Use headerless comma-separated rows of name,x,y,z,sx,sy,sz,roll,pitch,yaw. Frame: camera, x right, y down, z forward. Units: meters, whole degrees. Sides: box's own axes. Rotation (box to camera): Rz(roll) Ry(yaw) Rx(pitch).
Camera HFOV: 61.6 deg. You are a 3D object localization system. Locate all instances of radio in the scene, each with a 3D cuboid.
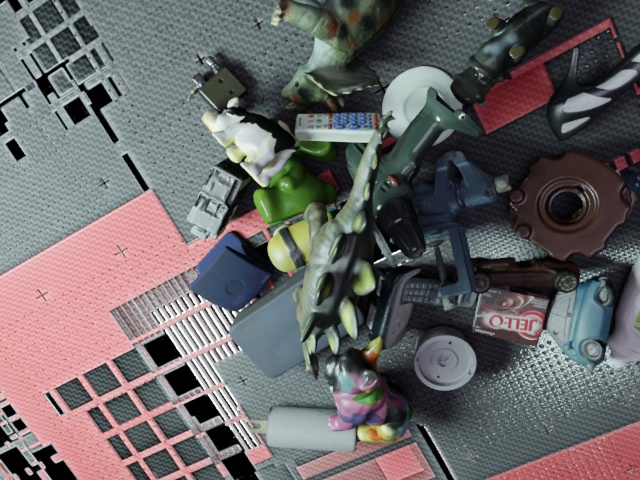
radio,-0.037,0.140,0.969,0.229,0.073,0.131,-34,101,15

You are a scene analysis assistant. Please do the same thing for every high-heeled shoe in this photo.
high-heeled shoe,0.477,-0.226,0.813,0.249,0.086,0.145,0,109,10

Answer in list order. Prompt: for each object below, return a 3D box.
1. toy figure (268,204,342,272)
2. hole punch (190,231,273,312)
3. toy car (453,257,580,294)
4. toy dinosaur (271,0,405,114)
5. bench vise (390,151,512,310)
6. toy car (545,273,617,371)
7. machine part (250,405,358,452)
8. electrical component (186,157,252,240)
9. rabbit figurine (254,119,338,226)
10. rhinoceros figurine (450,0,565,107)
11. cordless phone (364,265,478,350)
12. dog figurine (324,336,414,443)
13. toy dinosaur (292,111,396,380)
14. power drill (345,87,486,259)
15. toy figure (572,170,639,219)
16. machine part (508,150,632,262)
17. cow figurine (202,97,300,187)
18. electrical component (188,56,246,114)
toy figure,-0.003,-0.006,0.914,0.180,0.089,0.082,-18,97,12
hole punch,-0.155,0.063,0.951,0.115,0.092,0.142,41,102,-11
toy car,0.329,0.054,0.902,0.202,0.089,0.053,0,108,6
toy dinosaur,0.059,-0.365,0.796,0.192,0.131,0.404,30,102,-17
bench vise,0.209,-0.011,0.862,0.224,0.129,0.240,-12,81,16
toy car,0.439,0.133,0.911,0.103,0.109,0.161,9,100,28
machine part,-0.014,0.359,1.027,0.243,0.079,0.079,2,106,6
electrical component,-0.168,-0.066,0.898,0.058,0.115,0.134,29,105,-2
rabbit figurine,-0.050,-0.124,0.874,0.159,0.121,0.170,-20,88,7
rhinoceros figurine,0.274,-0.284,0.803,0.073,0.112,0.190,45,93,9
cordless phone,0.180,0.121,0.946,0.184,0.089,0.146,7,107,-13
dog figurine,0.092,0.256,0.922,0.192,0.108,0.219,16,140,-2
toy dinosaur,0.030,0.029,0.774,0.105,0.199,0.470,6,117,-9
power drill,0.149,-0.111,0.815,0.086,0.232,0.207,15,121,-46
toy figure,0.466,-0.046,0.878,0.064,0.058,0.154,30,108,-37
machine part,0.391,-0.054,0.848,0.180,0.056,0.179,0,89,25
cow figurine,-0.109,-0.165,0.822,0.098,0.068,0.167,-43,64,-1
electrical component,-0.169,-0.240,0.887,0.102,0.045,0.078,40,77,-9
